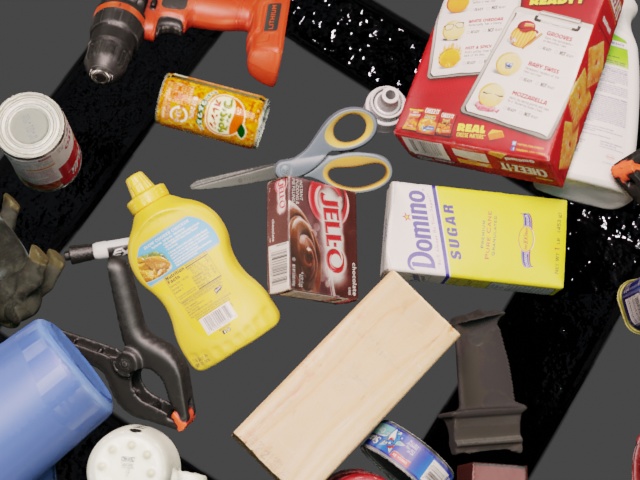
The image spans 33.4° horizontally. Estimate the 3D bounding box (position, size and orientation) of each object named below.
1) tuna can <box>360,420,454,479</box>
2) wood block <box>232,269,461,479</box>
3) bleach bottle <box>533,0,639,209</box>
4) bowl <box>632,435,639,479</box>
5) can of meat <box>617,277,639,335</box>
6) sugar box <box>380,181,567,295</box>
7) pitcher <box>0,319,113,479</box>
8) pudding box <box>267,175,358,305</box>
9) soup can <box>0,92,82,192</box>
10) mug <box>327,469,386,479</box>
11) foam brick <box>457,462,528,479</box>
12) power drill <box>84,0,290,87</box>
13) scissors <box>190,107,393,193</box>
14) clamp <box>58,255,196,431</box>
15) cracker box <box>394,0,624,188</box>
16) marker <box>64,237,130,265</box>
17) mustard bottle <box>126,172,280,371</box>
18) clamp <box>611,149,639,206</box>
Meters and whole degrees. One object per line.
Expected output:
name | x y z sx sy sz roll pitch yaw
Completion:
tuna can | 0.080 0.204 0.979 0.086 0.086 0.033 39 75 5
wood block | 0.022 0.137 0.989 0.090 0.091 0.206 44 77 5
bleach bottle | 0.288 -0.164 1.096 0.102 0.068 0.251 14 73 -3
bowl | 0.365 0.225 1.010 0.162 0.055 0.162 1 77 -4
can of meat | 0.353 0.051 1.037 0.102 0.084 0.057 -12 78 -7
sugar box | 0.151 -0.001 1.055 0.176 0.048 0.093 6 76 -4
pitcher | -0.299 0.190 0.930 0.242 0.149 0.145 -38 71 -8
pudding box | -0.007 0.001 1.024 0.089 0.039 0.113 11 74 -40
soup can | -0.268 -0.092 1.016 0.068 0.102 0.068 1 76 -4
mug | 0.024 0.255 0.965 0.117 0.081 0.093 -5 77 -6
foam brick | 0.157 0.233 0.982 0.051 0.078 0.053 4 74 -3
power drill | -0.128 -0.207 1.051 0.187 0.057 0.184 12 52 -5
scissors | -0.026 -0.089 1.062 0.201 0.016 0.096 4 104 -3
clamp | -0.173 0.100 0.993 0.171 0.039 0.120 40 114 2
cracker box | 0.189 -0.171 1.055 0.164 0.072 0.213 13 74 29
marker | -0.188 0.006 1.041 0.121 0.020 0.020 -9 77 -6
mustard bottle | -0.125 0.020 1.006 0.096 0.058 0.191 -32 91 3
clamp | 0.376 -0.040 1.053 0.209 0.036 0.164 4 77 -29
